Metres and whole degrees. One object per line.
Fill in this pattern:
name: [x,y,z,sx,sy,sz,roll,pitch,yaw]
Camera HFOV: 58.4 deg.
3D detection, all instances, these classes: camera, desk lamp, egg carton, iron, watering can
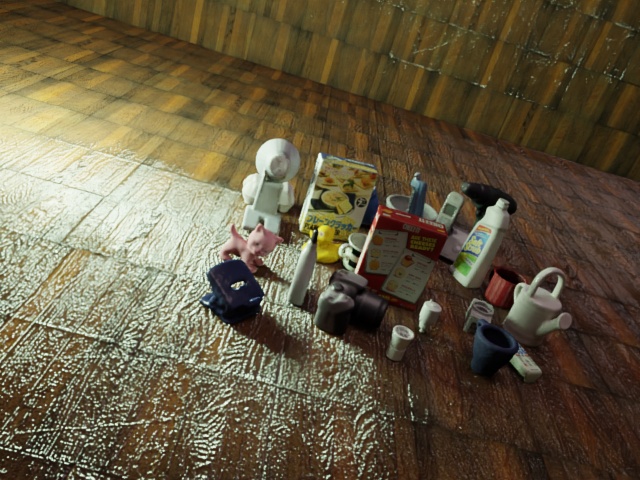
camera: [0.074,0.134,1.218,0.136,0.101,0.143,22,27,8]
desk lamp: [-0.122,-0.146,1.500,0.118,0.213,0.203,14,27,-9]
egg carton: [-0.145,-0.134,1.624,0.150,0.069,0.107,12,27,-13]
iron: [0.114,-0.146,1.731,0.119,0.141,0.257,8,28,-19]
watering can: [0.526,0.155,1.361,0.101,0.194,0.172,-7,36,-41]

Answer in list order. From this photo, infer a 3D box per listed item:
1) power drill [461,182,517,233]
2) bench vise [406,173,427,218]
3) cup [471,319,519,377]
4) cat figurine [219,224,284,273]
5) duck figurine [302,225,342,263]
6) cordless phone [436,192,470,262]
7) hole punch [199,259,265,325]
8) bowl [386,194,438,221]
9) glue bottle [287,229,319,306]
power drill: [0.491,-0.074,1.758,0.230,0.208,0.075,2,31,-29]
bench vise: [0.267,-0.060,1.577,0.122,0.220,0.206,-5,35,-39]
cup: [0.352,0.233,1.213,0.092,0.095,0.117,7,29,-22]
cat figurine: [-0.153,0.006,1.299,0.127,0.118,0.067,23,27,10]
duck figurine: [0.013,0.005,1.441,0.105,0.086,0.077,9,28,-17]
cordless phone: [0.393,-0.034,1.646,0.147,0.185,0.094,28,28,20]
hole punch: [-0.168,0.100,1.140,0.100,0.091,0.109,32,30,25]
bowl: [0.274,-0.071,1.765,0.167,0.075,0.167,15,27,-7]
glue bottle: [-0.030,0.052,1.227,0.037,0.173,0.078,17,26,-3]
